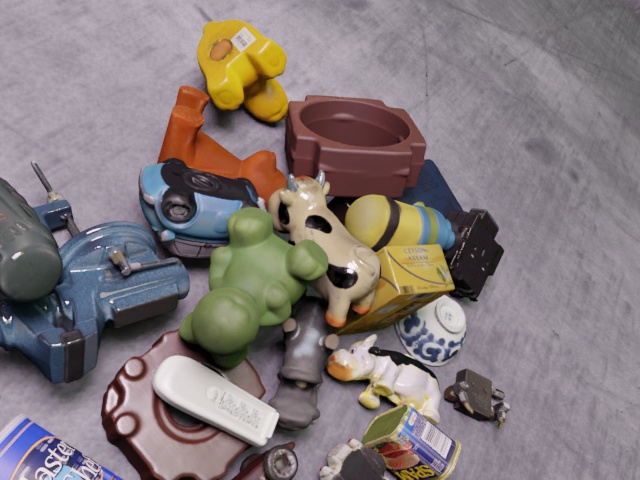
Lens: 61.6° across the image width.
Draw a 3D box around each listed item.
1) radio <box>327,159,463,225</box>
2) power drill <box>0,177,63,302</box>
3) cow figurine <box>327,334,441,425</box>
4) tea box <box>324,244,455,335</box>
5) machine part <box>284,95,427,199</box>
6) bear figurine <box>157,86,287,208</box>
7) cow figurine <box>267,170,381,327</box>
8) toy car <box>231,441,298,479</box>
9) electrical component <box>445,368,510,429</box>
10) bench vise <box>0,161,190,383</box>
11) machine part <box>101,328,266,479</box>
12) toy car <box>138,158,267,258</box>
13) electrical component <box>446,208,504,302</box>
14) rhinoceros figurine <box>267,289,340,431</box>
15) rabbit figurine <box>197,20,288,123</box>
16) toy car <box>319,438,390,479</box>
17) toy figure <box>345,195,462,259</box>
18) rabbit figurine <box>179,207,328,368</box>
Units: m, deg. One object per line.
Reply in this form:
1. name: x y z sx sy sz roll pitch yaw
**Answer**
1. radio: 0.127 -0.043 0.886 0.229 0.073 0.131 -23 77 -36
2. power drill: -0.355 0.025 0.483 0.232 0.085 0.207 25 58 27
3. cow figurine: 0.091 0.180 0.735 0.167 0.068 0.098 36 45 -12
4. tea box: 0.088 0.070 0.733 0.098 0.169 0.068 0 65 -32
5. machine part: 0.048 -0.146 0.833 0.201 0.087 0.201 0 36 -10
6. bear figurine: -0.120 -0.110 0.746 0.196 0.131 0.120 17 31 -14
7. cow figurine: -0.001 -0.002 0.675 0.085 0.127 0.195 -12 45 -42
8. toy car: -0.100 0.281 0.553 0.202 0.089 0.053 -28 77 -39
9. electrical component: 0.238 0.236 0.803 0.102 0.045 0.078 33 53 -10
10. bench vise: -0.274 0.033 0.584 0.224 0.128 0.241 -24 56 -28
11. machine part: -0.146 0.185 0.602 0.179 0.056 0.179 15 57 -24
12. toy car: -0.150 -0.030 0.667 0.161 0.102 0.109 11 30 -27
13. electrical component: 0.241 0.017 0.873 0.114 0.058 0.134 42 71 -40
14. rhinoceros figurine: -0.021 0.141 0.673 0.073 0.112 0.190 16 42 -4
15. rabbit figurine: -0.116 -0.246 0.832 0.163 0.122 0.173 42 2 34
16. toy car: 0.076 0.335 0.645 0.073 0.056 0.202 -30 78 -40
17. toy figure: 0.118 -0.017 0.762 0.180 0.089 0.082 5 25 -21
18. rabbit figurine: -0.092 0.063 0.575 0.121 0.159 0.170 39 29 -2
